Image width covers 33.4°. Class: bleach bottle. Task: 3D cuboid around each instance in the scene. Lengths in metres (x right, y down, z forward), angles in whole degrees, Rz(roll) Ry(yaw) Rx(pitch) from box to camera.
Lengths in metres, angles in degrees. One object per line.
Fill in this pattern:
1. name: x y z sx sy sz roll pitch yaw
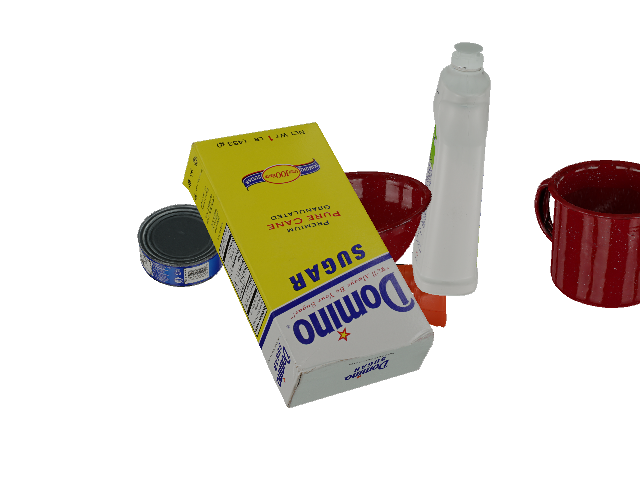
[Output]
1. bleach bottle: 0.137 -0.074 1.084 0.068 0.251 0.102 2 31 -1

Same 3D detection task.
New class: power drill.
1. power drill: 0.051 0.063 1.234 0.188 0.057 0.184 1 28 6

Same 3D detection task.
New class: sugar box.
1. sugar box: -0.010 0.009 0.658 0.093 0.176 0.048 -13 -34 -25

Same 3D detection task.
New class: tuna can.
1. tuna can: -0.136 0.005 1.050 0.086 0.034 0.086 2 44 -2

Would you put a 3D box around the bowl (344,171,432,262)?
1. bowl: 0.013 -0.005 0.873 0.162 0.055 0.162 -8 21 3

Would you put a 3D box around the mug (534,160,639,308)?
1. mug: 0.206 -0.008 0.796 0.093 0.081 0.117 -24 35 -32
